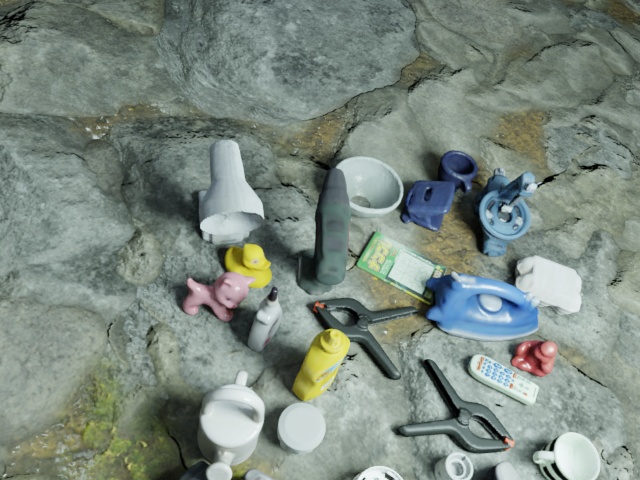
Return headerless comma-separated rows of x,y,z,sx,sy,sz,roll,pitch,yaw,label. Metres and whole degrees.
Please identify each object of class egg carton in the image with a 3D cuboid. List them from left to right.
0.500,0.099,1.259,0.150,0.069,0.107,20,53,1,egg carton

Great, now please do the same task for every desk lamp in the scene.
-0.186,-0.078,1.127,0.118,0.213,0.203,-4,56,-16,desk lamp

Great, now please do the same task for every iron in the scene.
0.349,0.125,1.158,0.258,0.141,0.118,11,53,-6,iron

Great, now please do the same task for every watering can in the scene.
-0.137,0.285,0.891,0.101,0.194,0.172,-6,56,-17,watering can

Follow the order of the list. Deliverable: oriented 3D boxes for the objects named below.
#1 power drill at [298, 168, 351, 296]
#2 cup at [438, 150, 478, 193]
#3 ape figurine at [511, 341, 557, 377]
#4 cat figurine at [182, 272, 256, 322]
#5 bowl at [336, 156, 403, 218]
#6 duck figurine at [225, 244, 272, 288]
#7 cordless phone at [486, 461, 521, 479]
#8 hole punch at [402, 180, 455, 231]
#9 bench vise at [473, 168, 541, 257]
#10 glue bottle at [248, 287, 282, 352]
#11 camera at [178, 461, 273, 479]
0.010,0.004,1.120,0.076,0.208,0.229,6,54,-9,power drill
0.324,-0.143,1.374,0.092,0.095,0.117,-5,56,-17,cup
0.435,0.228,1.136,0.076,0.092,0.077,-16,60,-23,ape figurine
-0.188,0.093,1.064,0.128,0.118,0.067,10,53,-7,cat figurine
0.100,-0.107,1.306,0.167,0.075,0.167,7,54,-9,bowl
-0.140,0.039,1.134,0.104,0.086,0.078,34,54,11,duck figurine
0.343,0.419,0.918,0.094,0.185,0.147,-17,60,-23,cordless phone
0.249,-0.089,1.319,0.101,0.091,0.109,21,53,2,hole punch
0.408,-0.097,1.283,0.122,0.220,0.207,-3,56,-15,bench vise
-0.093,0.133,1.024,0.037,0.173,0.078,27,53,7,glue bottle
-0.145,0.394,0.869,0.143,0.101,0.136,-35,69,-32,camera
